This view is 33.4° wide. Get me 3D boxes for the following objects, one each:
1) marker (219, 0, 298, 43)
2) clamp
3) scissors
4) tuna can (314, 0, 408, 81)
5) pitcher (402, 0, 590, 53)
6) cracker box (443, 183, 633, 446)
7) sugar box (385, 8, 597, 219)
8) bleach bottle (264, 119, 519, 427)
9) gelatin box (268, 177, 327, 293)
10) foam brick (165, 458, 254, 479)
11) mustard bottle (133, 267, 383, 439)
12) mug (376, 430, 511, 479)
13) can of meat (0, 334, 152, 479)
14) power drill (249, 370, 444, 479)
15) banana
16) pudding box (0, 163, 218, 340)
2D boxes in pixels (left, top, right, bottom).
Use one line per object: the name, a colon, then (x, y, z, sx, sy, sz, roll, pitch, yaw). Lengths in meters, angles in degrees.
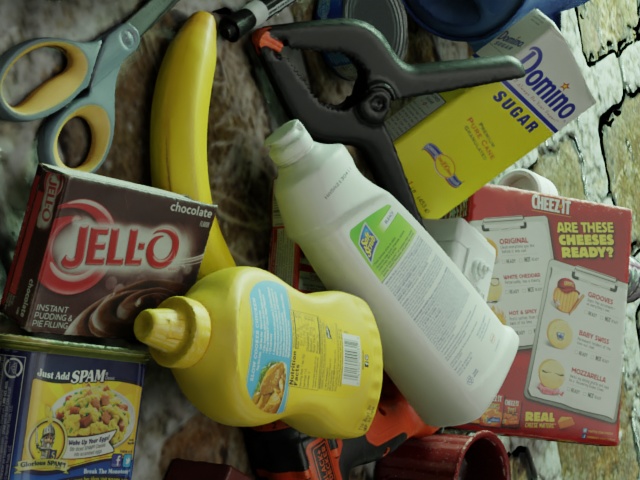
marker: (-0.035, -0.174, 0.780, 0.120, 0.020, 0.020, -44, 122, -43)
clamp: (0.038, -0.094, 0.803, 0.209, 0.036, 0.164, 19, 98, -21)
scissors: (-0.123, -0.104, 0.669, 0.201, 0.016, 0.096, -36, 117, -46)
tuna can: (0.033, -0.171, 0.853, 0.085, 0.034, 0.086, 3, 86, -51)
pitcher: (0.182, -0.247, 0.972, 0.242, 0.145, 0.149, -22, 142, -53)
cracker box: (0.185, 0.068, 0.950, 0.164, 0.072, 0.213, 9, 79, -17)
sugar box: (0.133, -0.099, 0.882, 0.093, 0.176, 0.048, 49, 8, -37)
bleach bottle: (0.047, 0.016, 0.774, 0.250, 0.068, 0.102, 54, 46, -20)
gelatin box: (-0.005, 0.001, 0.800, 0.073, 0.030, 0.089, 11, 78, -52)
foam brick: (-0.064, 0.183, 0.700, 0.078, 0.053, 0.051, 44, 55, -42)
mustard bottle: (-0.037, 0.067, 0.656, 0.191, 0.058, 0.096, 19, 68, -49)
mug: (0.092, 0.200, 0.870, 0.117, 0.082, 0.093, 2, 86, -51)
can of meat: (-0.147, 0.098, 0.597, 0.101, 0.058, 0.084, 15, 78, -51)
power drill: (0.018, 0.115, 0.804, 0.187, 0.057, 0.184, -24, 105, -47)
banana: (-0.084, -0.051, 0.702, 0.069, 0.037, 0.198, -19, 103, -60)
pudding box: (-0.122, 0.010, 0.625, 0.113, 0.039, 0.090, 10, 100, -49)
